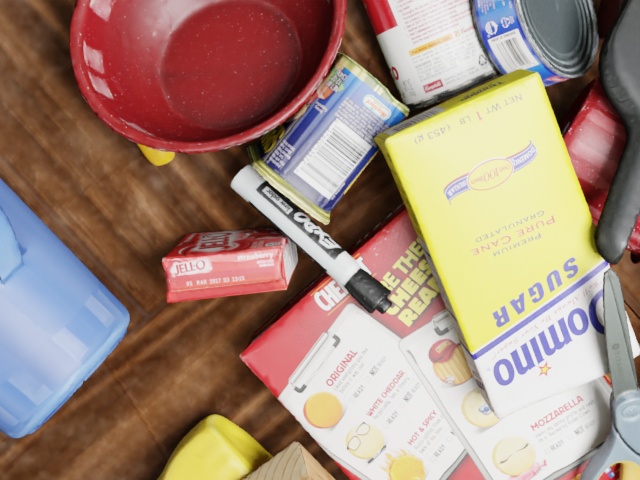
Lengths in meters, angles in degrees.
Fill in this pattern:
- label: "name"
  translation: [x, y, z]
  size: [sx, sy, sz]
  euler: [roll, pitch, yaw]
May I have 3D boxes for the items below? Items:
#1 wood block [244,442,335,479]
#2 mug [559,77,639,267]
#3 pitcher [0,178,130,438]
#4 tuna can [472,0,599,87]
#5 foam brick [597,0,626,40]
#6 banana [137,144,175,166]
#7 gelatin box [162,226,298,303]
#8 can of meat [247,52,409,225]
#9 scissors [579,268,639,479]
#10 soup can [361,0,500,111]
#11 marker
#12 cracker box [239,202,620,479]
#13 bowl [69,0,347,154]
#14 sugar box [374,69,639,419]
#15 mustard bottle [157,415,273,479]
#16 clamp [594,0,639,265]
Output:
- label: "wood block"
  translation: [0.020, 0.238, 0.669]
  size: [0.091, 0.090, 0.206]
  euler: [-37, 114, 7]
- label: "mug"
  translation: [0.174, -0.035, 0.645]
  size: [0.081, 0.093, 0.117]
  euler: [31, 90, 3]
- label: "pitcher"
  translation: [-0.234, 0.003, 0.653]
  size: [0.243, 0.149, 0.145]
  euler: [44, 98, -7]
- label: "tuna can"
  translation: [0.128, -0.134, 0.635]
  size: [0.034, 0.085, 0.086]
  euler: [-15, 100, 44]
- label: "foam brick"
  translation: [0.213, -0.142, 0.645]
  size: [0.078, 0.051, 0.053]
  euler: [10, 99, 2]
- label: "banana"
  translation: [-0.099, -0.148, 0.671]
  size: [0.069, 0.037, 0.198]
  euler: [19, 100, 1]
- label: "gelatin box"
  translation: [-0.054, 0.012, 0.668]
  size: [0.073, 0.089, 0.030]
  euler: [-6, 99, 4]
- label: "can of meat"
  translation: [0.005, -0.065, 0.646]
  size: [0.057, 0.102, 0.084]
  euler: [38, 97, -12]
- label: "scissors"
  translation: [0.194, 0.097, 0.611]
  size: [0.096, 0.016, 0.202]
  euler: [-5, 122, -8]
- label: "soup can"
  translation: [0.064, -0.138, 0.647]
  size: [0.068, 0.068, 0.102]
  euler: [-22, 98, 7]
- label: "marker"
  translation: [-0.004, 0.001, 0.636]
  size: [0.121, 0.020, 0.020]
  euler: [43, 99, 10]
- label: "cracker box"
  translation: [0.081, 0.093, 0.683]
  size: [0.164, 0.072, 0.213]
  euler: [-41, 93, 7]
- label: "bowl"
  translation: [-0.060, -0.116, 0.619]
  size: [0.162, 0.055, 0.162]
  euler: [-4, 71, 11]
- label: "sugar box"
  translation: [0.107, 0.003, 0.601]
  size: [0.093, 0.048, 0.176]
  euler: [-24, 101, 0]
- label: "mustard bottle"
  translation: [-0.105, 0.213, 0.720]
  size: [0.096, 0.058, 0.192]
  euler: [44, 99, -9]
- label: "clamp"
  translation: [0.208, -0.069, 0.587]
  size: [0.120, 0.039, 0.171]
  euler: [2, 79, -7]
